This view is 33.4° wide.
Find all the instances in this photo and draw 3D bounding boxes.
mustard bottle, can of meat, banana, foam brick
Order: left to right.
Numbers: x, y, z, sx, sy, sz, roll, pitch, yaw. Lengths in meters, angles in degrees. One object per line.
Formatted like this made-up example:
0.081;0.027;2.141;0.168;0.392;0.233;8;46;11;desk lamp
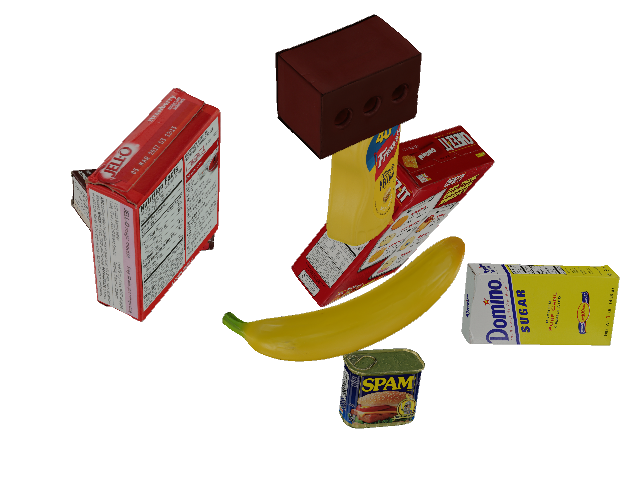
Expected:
0.017;-0.096;0.664;0.078;0.053;0.051;-26;51;-24;foam brick
0.027;0.049;0.802;0.197;0.070;0.037;-17;-33;-9;banana
0.044;-0.095;1.013;0.058;0.192;0.096;21;42;21;mustard bottle
0.076;0.189;1.361;0.102;0.084;0.057;-1;24;-16;can of meat

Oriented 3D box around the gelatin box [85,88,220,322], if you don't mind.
-0.078;-0.016;0.510;0.030;0.089;0.073;24;51;14;gelatin box

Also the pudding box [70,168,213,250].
-0.151;-0.026;0.901;0.089;0.039;0.114;-7;28;-31;pudding box

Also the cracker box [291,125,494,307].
0.081;-0.030;1.247;0.163;0.072;0.214;-22;-24;-49;cracker box

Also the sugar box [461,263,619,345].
0.262;0.077;1.281;0.176;0.093;0.048;0;18;-6;sugar box
